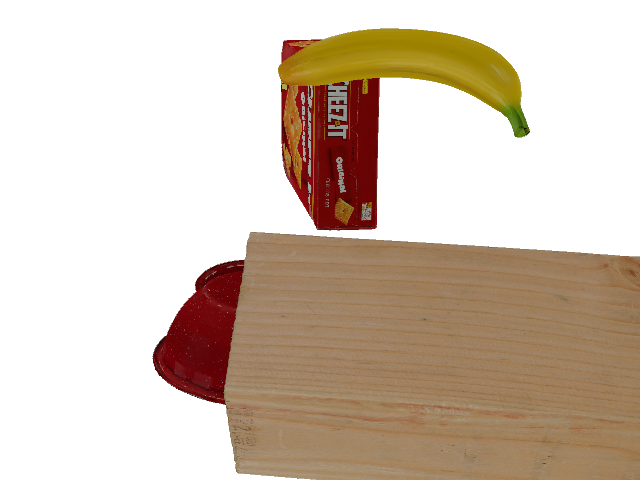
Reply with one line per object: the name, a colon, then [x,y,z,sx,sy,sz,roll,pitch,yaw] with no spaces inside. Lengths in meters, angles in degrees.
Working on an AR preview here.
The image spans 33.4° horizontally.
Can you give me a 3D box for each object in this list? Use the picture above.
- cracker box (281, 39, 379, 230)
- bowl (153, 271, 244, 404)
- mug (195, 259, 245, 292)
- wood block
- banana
cracker box: [0.006,-0.119,1.135,0.072,0.164,0.214,-3,19,-9]
bowl: [-0.040,0.062,0.775,0.162,0.055,0.162,3,17,-1]
mug: [-0.065,0.080,1.031,0.093,0.081,0.117,-21,34,-34]
wood block: [0.064,0.062,0.512,0.206,0.091,0.090,4,-37,4]
banana: [0.069,-0.131,0.812,0.198,0.069,0.037,13,-35,14]
